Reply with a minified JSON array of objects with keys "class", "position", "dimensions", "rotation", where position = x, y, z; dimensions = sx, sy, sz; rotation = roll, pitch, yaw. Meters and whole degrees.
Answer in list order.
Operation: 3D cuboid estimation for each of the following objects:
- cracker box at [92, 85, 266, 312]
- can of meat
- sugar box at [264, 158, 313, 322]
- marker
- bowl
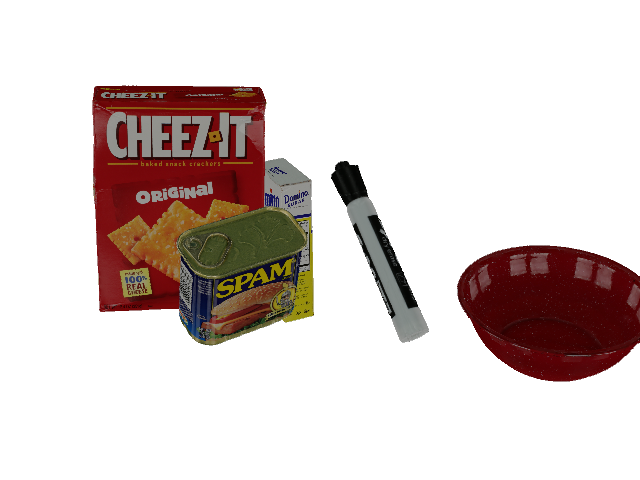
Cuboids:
[{"class":"cracker box","position":[-0.138,-0.040,1.045],"dimensions":[0.164,0.214,0.072],"rotation":[-1,21,-10]},{"class":"can of meat","position":[-0.065,0.030,0.866],"dimensions":[0.101,0.084,0.057],"rotation":[-18,49,-26]},{"class":"sugar box","position":[-0.044,-0.001,1.279],"dimensions":[0.048,0.176,0.093],"rotation":[-12,25,-19]},{"class":"marker","position":[0.035,0.005,0.661],"dimensions":[0.020,0.121,0.020],"rotation":[-20,-17,-7]},{"class":"bowl","position":[0.191,0.067,0.877],"dimensions":[0.162,0.055,0.162],"rotation":[0,31,0]}]
